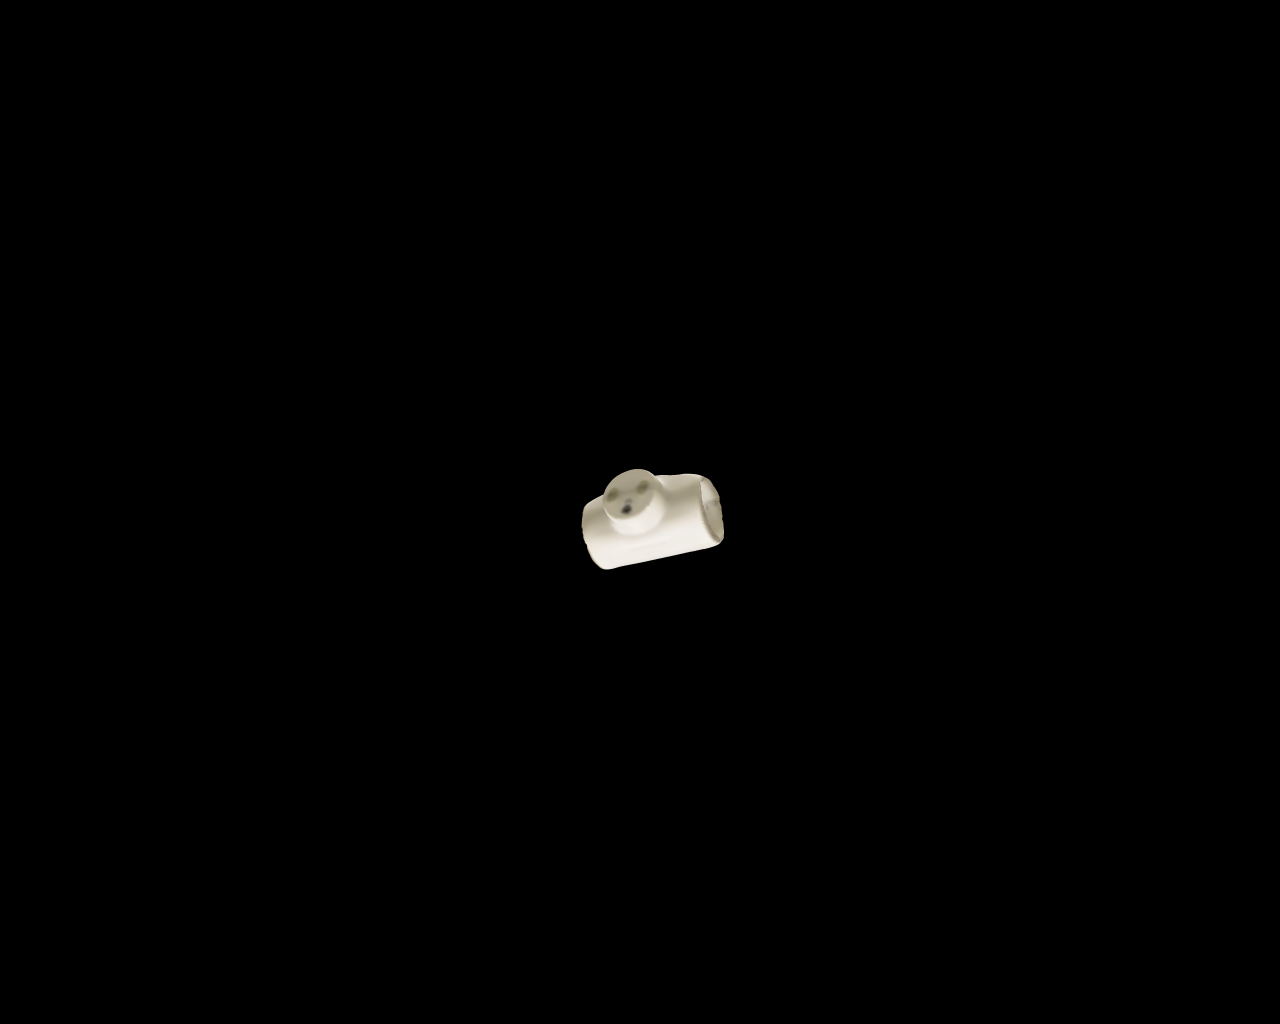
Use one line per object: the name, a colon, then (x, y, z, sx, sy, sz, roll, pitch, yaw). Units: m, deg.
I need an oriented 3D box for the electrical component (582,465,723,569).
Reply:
electrical component: (0.001, -0.003, 0.650, 0.077, 0.043, 0.079, -14, -36, 20)
